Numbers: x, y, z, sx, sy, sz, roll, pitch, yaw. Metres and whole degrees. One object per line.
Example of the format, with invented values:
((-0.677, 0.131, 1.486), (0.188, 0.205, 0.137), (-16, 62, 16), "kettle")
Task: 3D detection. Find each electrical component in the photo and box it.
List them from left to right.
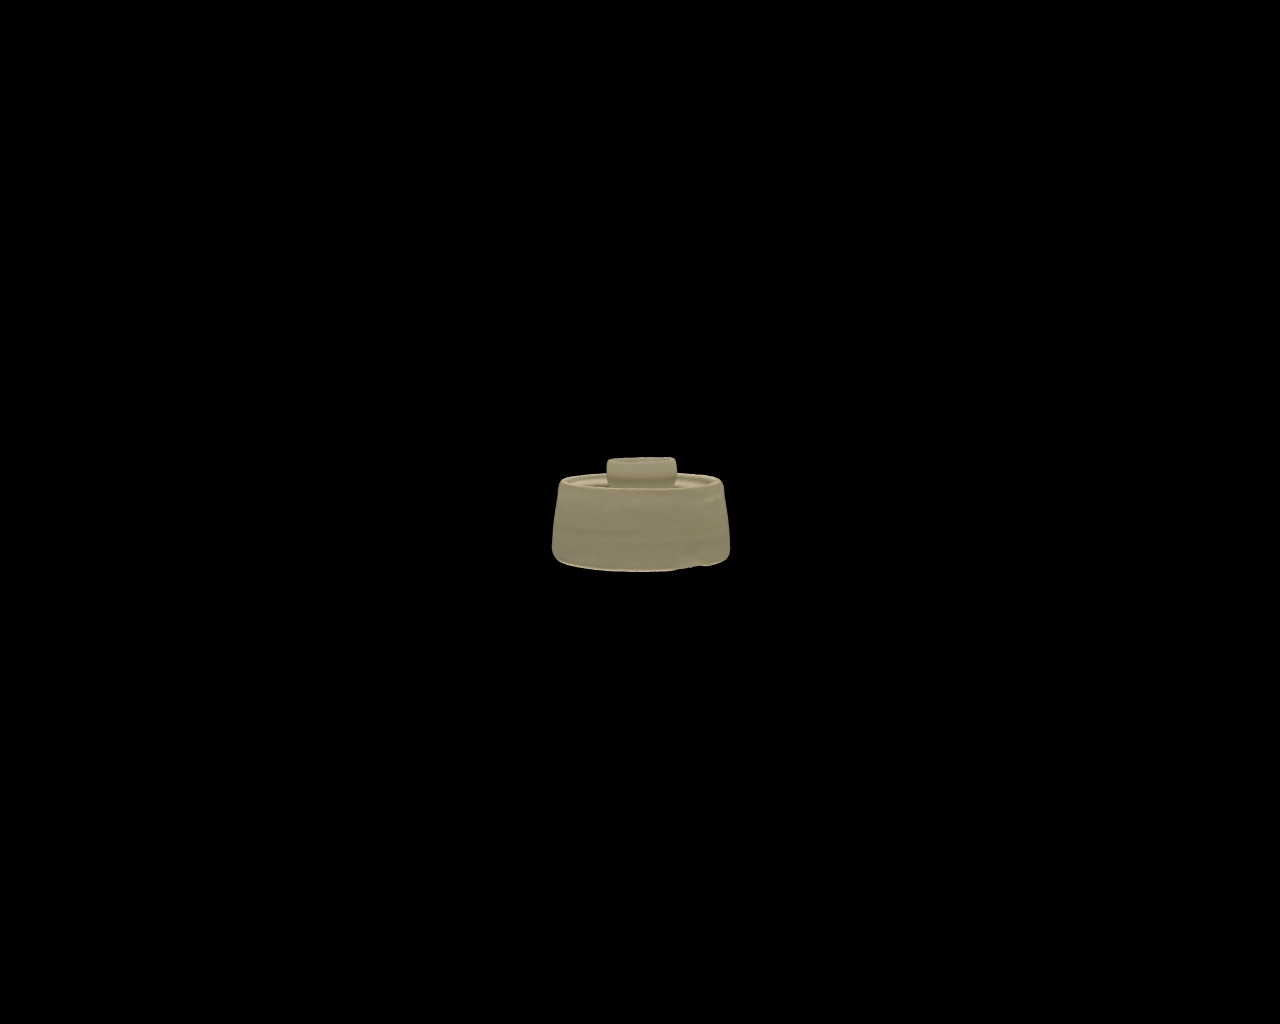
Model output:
((0.001, -0.003, 0.650), (0.108, 0.060, 0.108), (0, 7, 0), "electrical component")
